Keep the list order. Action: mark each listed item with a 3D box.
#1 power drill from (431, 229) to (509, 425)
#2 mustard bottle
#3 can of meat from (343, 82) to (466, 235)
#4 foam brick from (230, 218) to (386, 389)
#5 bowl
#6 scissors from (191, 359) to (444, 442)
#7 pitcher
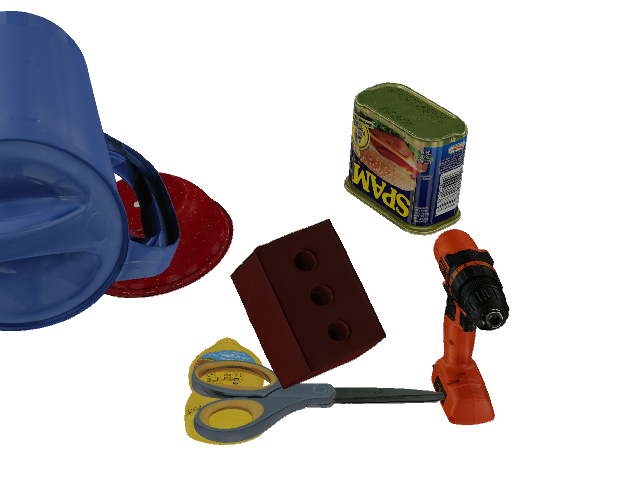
[{"bbox_3d":[0.161,0.101,1.150,0.057,0.188,0.184,-2,25,-5],"label":"power drill"},{"bbox_3d":[-0.120,0.180,1.353,0.096,0.058,0.191,-3,27,-2],"label":"mustard bottle"},{"bbox_3d":[0.067,-0.066,0.844,0.057,0.084,0.102,-23,43,-32],"label":"can of meat"},{"bbox_3d":[-0.008,0.038,0.617,0.052,0.078,0.051,-22,-9,-28],"label":"foam brick"},{"bbox_3d":[-0.169,-0.018,1.038,0.162,0.055,0.162,-6,40,5],"label":"bowl"},{"bbox_3d":[-0.011,0.132,0.831,0.202,0.016,0.096,9,34,13],"label":"scissors"},{"bbox_3d":[-0.194,-0.058,0.716,0.145,0.149,0.243,-25,36,2],"label":"pitcher"}]
